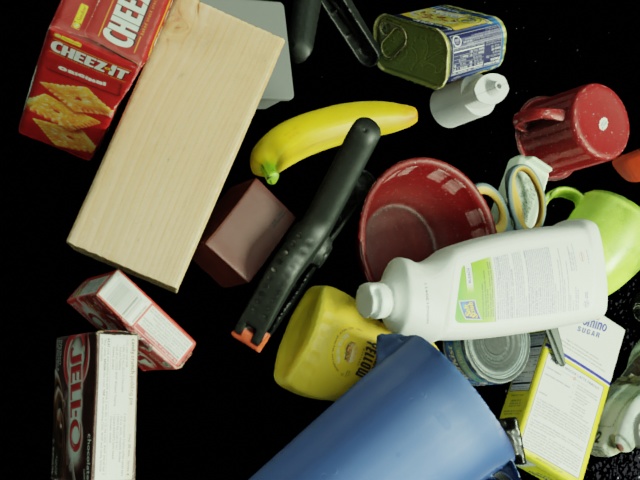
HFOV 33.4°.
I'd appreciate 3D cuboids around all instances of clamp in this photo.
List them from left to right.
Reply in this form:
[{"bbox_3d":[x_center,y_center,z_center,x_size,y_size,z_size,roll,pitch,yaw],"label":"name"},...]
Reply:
[{"bbox_3d":[-0.006,0.001,0.923,0.036,0.164,0.210,31,87,9],"label":"clamp"},{"bbox_3d":[0.005,-0.237,0.996,0.120,0.039,0.171,7,73,-54],"label":"clamp"}]

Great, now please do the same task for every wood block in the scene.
[{"bbox_3d":[-0.112,-0.071,0.832,0.090,0.090,0.206,23,82,-5],"label":"wood block"}]

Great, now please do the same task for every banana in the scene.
[{"bbox_3d":[0.003,-0.091,0.960,0.197,0.070,0.037,-29,139,-38],"label":"banana"}]

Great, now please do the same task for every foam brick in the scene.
[{"bbox_3d":[-0.069,-0.005,0.909,0.053,0.051,0.078,45,63,-18],"label":"foam brick"}]

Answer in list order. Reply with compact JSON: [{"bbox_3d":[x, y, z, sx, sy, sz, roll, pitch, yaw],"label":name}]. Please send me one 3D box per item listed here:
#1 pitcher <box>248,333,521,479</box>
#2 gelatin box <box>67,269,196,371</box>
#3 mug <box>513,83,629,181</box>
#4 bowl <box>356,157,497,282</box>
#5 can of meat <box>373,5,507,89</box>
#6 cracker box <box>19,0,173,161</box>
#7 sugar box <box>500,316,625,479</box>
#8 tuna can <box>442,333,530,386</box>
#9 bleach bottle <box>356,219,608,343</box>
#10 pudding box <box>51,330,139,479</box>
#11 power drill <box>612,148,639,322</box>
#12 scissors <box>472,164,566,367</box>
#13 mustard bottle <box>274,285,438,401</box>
[{"bbox_3d":[0.034,0.205,0.854,0.242,0.149,0.145,-38,117,-10],"label":"pitcher"},{"bbox_3d":[-0.148,0.066,0.837,0.089,0.073,0.030,46,63,-17],"label":"gelatin box"},{"bbox_3d":[0.254,-0.117,1.101,0.117,0.082,0.093,14,75,-28],"label":"mug"},{"bbox_3d":[0.089,0.007,0.997,0.161,0.055,0.162,5,80,-31],"label":"bowl"},{"bbox_3d":[0.114,-0.188,1.020,0.083,0.102,0.057,-20,122,-34],"label":"can of meat"},{"bbox_3d":[-0.154,-0.169,0.787,0.072,0.214,0.164,22,71,-16],"label":"cracker box"},{"bbox_3d":[0.240,0.149,1.071,0.093,0.048,0.176,32,64,-20],"label":"sugar box"},{"bbox_3d":[0.163,0.099,1.039,0.086,0.034,0.086,6,79,-30],"label":"tuna can"},{"bbox_3d":[0.144,0.037,0.957,0.250,0.068,0.102,-3,84,-30],"label":"bleach bottle"},{"bbox_3d":[-0.170,0.126,0.803,0.039,0.090,0.113,3,81,-31],"label":"pudding box"},{"bbox_3d":[0.387,-0.013,1.180,0.184,0.057,0.187,-22,96,-35],"label":"power drill"},{"bbox_3d":[0.190,0.024,1.043,0.096,0.016,0.202,0,81,-18],"label":"scissors"},{"bbox_3d":[0.057,0.120,0.958,0.191,0.058,0.096,28,73,-25],"label":"mustard bottle"}]
